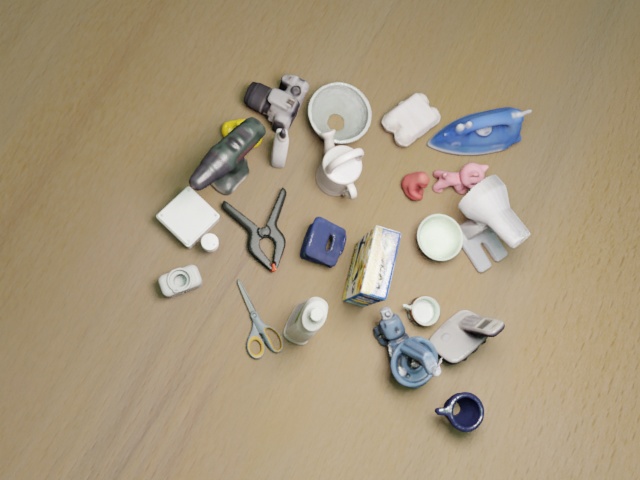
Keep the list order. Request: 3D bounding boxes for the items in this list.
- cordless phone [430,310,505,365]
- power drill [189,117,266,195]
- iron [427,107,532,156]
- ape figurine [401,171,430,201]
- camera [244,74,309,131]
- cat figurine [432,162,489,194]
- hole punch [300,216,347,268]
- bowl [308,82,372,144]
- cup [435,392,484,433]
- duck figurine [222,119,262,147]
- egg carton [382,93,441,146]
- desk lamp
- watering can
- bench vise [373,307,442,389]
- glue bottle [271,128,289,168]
[{"bbox_3d":[0.357,0.234,1.381,0.148,0.185,0.094,-41,88,-14],"label":"cordless phone"},{"bbox_3d":[-0.219,-0.180,1.352,0.075,0.208,0.230,39,76,0],"label":"power drill"},{"bbox_3d":[0.423,-0.296,1.514,0.258,0.141,0.118,-13,82,-11],"label":"iron"},{"bbox_3d":[0.255,-0.148,1.484,0.076,0.092,0.078,38,76,0],"label":"ape figurine"},{"bbox_3d":[-0.114,-0.365,1.459,0.137,0.100,0.143,25,77,-4],"label":"camera"},{"bbox_3d":[0.370,-0.166,1.493,0.128,0.117,0.067,0,79,-9],"label":"cat figurine"},{"bbox_3d":[0.013,0.005,1.416,0.101,0.091,0.109,18,77,-5],"label":"hole punch"},{"bbox_3d":[0.046,-0.319,1.490,0.167,0.074,0.167,2,79,-9],"label":"bowl"},{"bbox_3d":[0.325,0.414,1.389,0.118,0.095,0.092,2,79,-9],"label":"cup"},{"bbox_3d":[-0.194,-0.277,1.437,0.104,0.086,0.077,14,78,-6],"label":"duck figurine"},{"bbox_3d":[0.242,-0.322,1.526,0.150,0.069,0.107,-39,88,-14],"label":"egg carton"},{"bbox_3d":[0.424,-0.041,1.429,0.118,0.213,0.203,-32,86,-13],"label":"desk lamp"},{"bbox_3d":[0.047,-0.186,1.404,0.173,0.194,0.101,45,76,1],"label":"watering can"},{"bbox_3d":[0.198,0.259,1.333,0.207,0.219,0.121,43,76,1],"label":"bench vise"},{"bbox_3d":[-0.096,-0.237,1.401,0.037,0.173,0.078,3,79,-8],"label":"glue bottle"}]
